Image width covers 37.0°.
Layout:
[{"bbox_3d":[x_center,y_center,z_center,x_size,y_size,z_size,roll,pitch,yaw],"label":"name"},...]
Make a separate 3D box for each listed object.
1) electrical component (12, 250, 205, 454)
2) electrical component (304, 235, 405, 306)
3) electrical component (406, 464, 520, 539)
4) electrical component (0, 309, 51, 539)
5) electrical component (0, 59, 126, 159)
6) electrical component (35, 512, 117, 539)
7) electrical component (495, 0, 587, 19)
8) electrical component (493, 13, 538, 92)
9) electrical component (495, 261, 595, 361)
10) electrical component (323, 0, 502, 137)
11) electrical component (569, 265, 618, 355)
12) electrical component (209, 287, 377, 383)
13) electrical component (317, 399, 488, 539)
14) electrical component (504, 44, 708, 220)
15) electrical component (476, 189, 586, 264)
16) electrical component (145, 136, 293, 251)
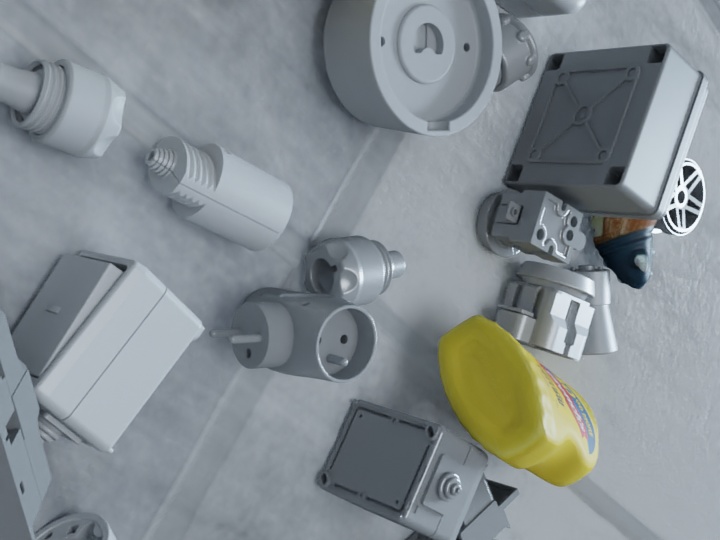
[{"bbox_3d":[-0.138,0.041,0.531,0.061,0.062,0.096,50,65,-34],"label":"electrical component"},{"bbox_3d":[0.000,0.000,0.656,0.062,0.043,0.043,-9,102,-42],"label":"electrical component"},{"bbox_3d":[0.065,0.161,0.737,0.081,0.042,0.063,-36,115,-32],"label":"electrical component"},{"bbox_3d":[-0.204,0.026,0.440,0.105,0.060,0.186,-11,107,-2],"label":"electrical component"},{"bbox_3d":[-0.148,-0.081,0.517,0.062,0.043,0.043,19,84,-40],"label":"electrical component"},{"bbox_3d":[-0.143,0.161,0.550,0.055,0.055,0.047,-40,124,-29],"label":"electrical component"},{"bbox_3d":[0.111,-0.209,0.710,0.095,0.059,0.053,24,80,-40],"label":"electrical component"},{"bbox_3d":[0.083,-0.136,0.708,0.062,0.048,0.048,-35,118,-24],"label":"electrical component"},{"bbox_3d":[0.134,0.028,0.766,0.078,0.058,0.057,21,86,-40],"label":"electrical component"},{"bbox_3d":[0.027,-0.135,0.648,0.108,0.060,0.108,-7,101,-40],"label":"electrical component"},{"bbox_3d":[0.171,0.029,0.810,0.044,0.044,0.065,-5,95,-40],"label":"electrical component"},{"bbox_3d":[-0.045,0.036,0.600,0.079,0.077,0.043,0,96,-40],"label":"electrical component"},{"bbox_3d":[0.033,0.127,0.668,0.061,0.096,0.061,35,74,-39],"label":"electrical component"},{"bbox_3d":[0.170,-0.095,0.745,0.056,0.109,0.108,29,77,-36],"label":"electrical component"},{"bbox_3d":[0.114,-0.031,0.741,0.066,0.055,0.048,24,80,-40],"label":"electrical component"},{"bbox_3d":[-0.080,-0.045,0.580,0.081,0.043,0.043,27,79,-40],"label":"electrical component"}]
